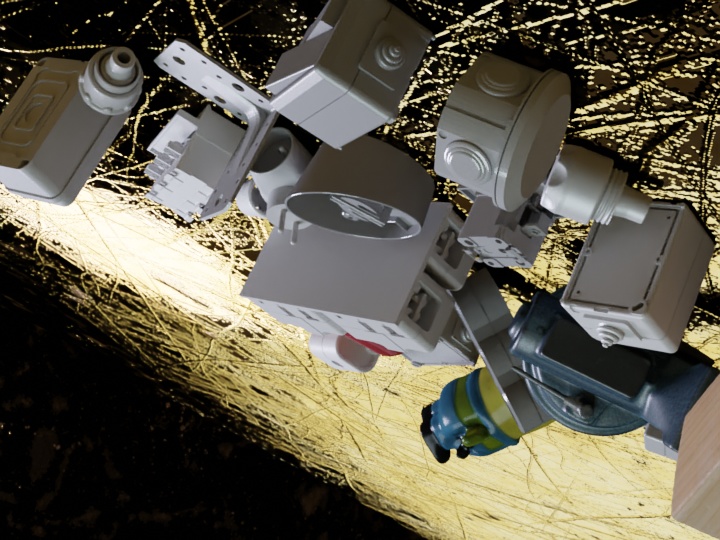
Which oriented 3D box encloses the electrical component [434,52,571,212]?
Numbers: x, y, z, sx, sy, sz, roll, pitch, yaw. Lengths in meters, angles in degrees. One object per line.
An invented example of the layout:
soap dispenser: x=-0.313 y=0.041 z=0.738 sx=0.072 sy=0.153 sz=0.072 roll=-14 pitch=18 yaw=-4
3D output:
electrical component: x=0.080 y=-0.077 z=0.592 sx=0.051 sy=0.080 sz=0.080 roll=25 pitch=164 yaw=20

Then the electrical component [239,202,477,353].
electrical component: x=0.000 y=0.000 z=0.889 sx=0.186 sy=0.105 sz=0.060 roll=8 pitch=156 yaw=45

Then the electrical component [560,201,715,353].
electrical component: x=0.176 y=0.010 z=0.682 sx=0.062 sy=0.096 sz=0.061 roll=9 pitch=157 yaw=44

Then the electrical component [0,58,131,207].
electrical component: x=-0.254 y=-0.115 z=0.897 sx=0.078 sy=0.113 sz=0.057 roll=13 pitch=156 yaw=36

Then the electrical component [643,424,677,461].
electrical component: x=0.263 y=0.123 z=0.951 sx=0.077 sy=0.065 sz=0.047 roll=19 pitch=162 yaw=23

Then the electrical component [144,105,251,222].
electrical component: x=-0.137 y=-0.086 z=0.903 sx=0.079 sy=0.063 sz=0.121 roll=30 pitch=163 yaw=-16

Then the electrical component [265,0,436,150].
electrical component: x=-0.007 y=-0.118 z=0.618 sx=0.061 sy=0.061 sz=0.096 roll=31 pitch=162 yaw=-18

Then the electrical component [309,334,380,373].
electrical component: x=-0.006 y=0.050 z=1.067 sx=0.054 sy=0.095 sz=0.059 roll=36 pitch=160 yaw=-31

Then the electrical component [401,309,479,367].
electrical component: x=0.077 y=0.053 z=1.026 sx=0.096 sy=0.061 sz=0.062 roll=-6 pitch=146 yaw=46

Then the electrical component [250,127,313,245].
electrical component: x=-0.053 y=-0.058 z=0.841 sx=0.044 sy=0.079 sz=0.077 roll=-11 pitch=147 yaw=26

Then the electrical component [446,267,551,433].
electrical component: x=0.136 y=0.059 z=0.903 sx=0.138 sy=0.074 sz=0.052 roll=62 pitch=-178 yaw=5

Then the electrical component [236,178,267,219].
electrical component: x=-0.085 y=-0.064 z=0.936 sx=0.040 sy=0.040 sz=0.046 roll=32 pitch=168 yaw=-20

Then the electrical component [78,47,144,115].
electrical component: x=-0.186 y=-0.149 z=0.817 sx=0.048 sy=0.048 sz=0.062 roll=30 pitch=156 yaw=-14

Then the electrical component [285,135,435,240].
electrical component: x=0.003 y=-0.055 z=0.790 sx=0.099 sy=0.064 sz=0.099 roll=23 pitch=164 yaw=7

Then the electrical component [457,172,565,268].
electrical component: x=0.100 y=-0.036 z=0.711 sx=0.042 sy=0.063 sz=0.081 roll=37 pitch=160 yaw=-31

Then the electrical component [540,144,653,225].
electrical component: x=0.144 y=-0.047 z=0.649 sx=0.062 sy=0.043 sz=0.043 roll=22 pitch=163 yaw=7
